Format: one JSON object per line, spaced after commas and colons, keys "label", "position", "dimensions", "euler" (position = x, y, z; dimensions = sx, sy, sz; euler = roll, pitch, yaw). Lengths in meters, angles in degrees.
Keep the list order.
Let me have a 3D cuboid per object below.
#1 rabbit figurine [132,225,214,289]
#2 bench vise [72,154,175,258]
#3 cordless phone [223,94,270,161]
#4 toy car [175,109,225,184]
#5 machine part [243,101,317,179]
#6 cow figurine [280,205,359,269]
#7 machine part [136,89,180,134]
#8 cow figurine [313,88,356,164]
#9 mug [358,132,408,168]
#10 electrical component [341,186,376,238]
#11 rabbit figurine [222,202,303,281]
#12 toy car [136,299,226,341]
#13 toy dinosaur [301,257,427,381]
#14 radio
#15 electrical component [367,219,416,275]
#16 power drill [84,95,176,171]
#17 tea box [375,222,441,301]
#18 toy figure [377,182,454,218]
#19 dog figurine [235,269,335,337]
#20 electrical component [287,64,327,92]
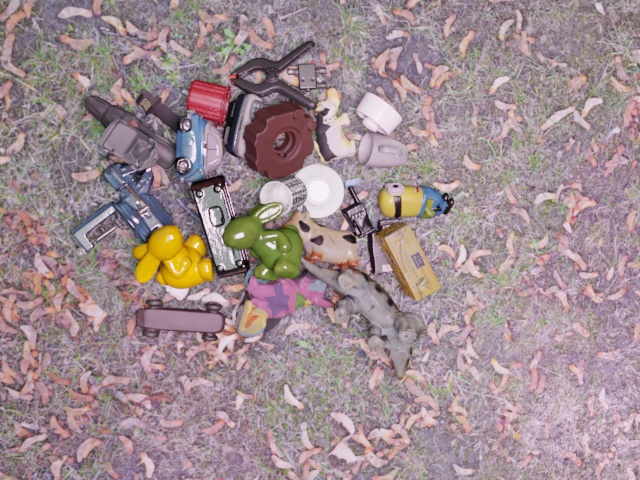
{"label": "rabbit figurine", "position": [-0.330, 0.028, 1.180], "dimensions": [0.162, 0.173, 0.122], "euler": [-14, 59, -4]}
{"label": "bench vise", "position": [-0.451, -0.062, 1.184], "dimensions": [0.240, 0.129, 0.223], "euler": [-41, 108, -16]}
{"label": "cordless phone", "position": [-0.127, -0.248, 1.252], "dimensions": [0.184, 0.089, 0.146], "euler": [12, 92, -28]}
{"label": "toy car", "position": [-0.261, -0.201, 1.181], "dimensions": [0.103, 0.109, 0.161], "euler": [6, 103, -8]}
{"label": "machine part", "position": [-0.089, -0.222, 1.214], "dimensions": [0.179, 0.056, 0.179], "euler": [-25, 136, -26]}
{"label": "cow figurine", "position": [-0.003, -0.004, 1.274], "dimensions": [0.195, 0.085, 0.127], "euler": [13, 65, -20]}
{"label": "machine part", "position": [-0.353, -0.281, 1.215], "dimensions": [0.139, 0.084, 0.039], "euler": [39, 63, -18]}
{"label": "cow figurine", "position": [0.022, -0.270, 1.275], "dimensions": [0.098, 0.068, 0.167], "euler": [-17, 96, -1]}
{"label": "mug", "position": [0.161, -0.212, 1.283], "dimensions": [0.107, 0.110, 0.080], "euler": [5, 89, -23]}
{"label": "electrical component", "position": [0.084, -0.067, 1.294], "dimensions": [0.048, 0.075, 0.119], "euler": [-29, 102, -6]}
{"label": "rabbit figurine", "position": [-0.120, -0.005, 1.142], "dimensions": [0.170, 0.121, 0.159], "euler": [26, 75, -32]}
{"label": "toy car", "position": [-0.324, 0.187, 1.260], "dimensions": [0.202, 0.053, 0.089], "euler": [5, 90, -13]}
{"label": "toy dinosaur", "position": [0.113, 0.150, 1.269], "dimensions": [0.131, 0.192, 0.404], "euler": [-40, 94, 12]}
{"label": "radio", "position": [-0.224, -0.030, 1.219], "dimensions": [0.073, 0.131, 0.229], "euler": [-17, 97, -4]}
{"label": "electrical component", "position": [0.177, 0.015, 1.323], "dimensions": [0.115, 0.058, 0.134], "euler": [-3, 95, -11]}
{"label": "power drill", "position": [-0.411, -0.222, 1.140], "dimensions": [0.232, 0.207, 0.086], "euler": [34, 92, -21]}
{"label": "tea box", "position": [0.203, 0.048, 1.252], "dimensions": [0.068, 0.098, 0.169], "euler": [-30, 100, -5]}
{"label": "toy figure", "position": [0.231, -0.091, 1.312], "dimensions": [0.180, 0.082, 0.089], "euler": [9, 91, -12]}
{"label": "dog figurine", "position": [-0.077, 0.150, 1.271], "dimensions": [0.219, 0.108, 0.191], "euler": [12, 92, -12]}
{"label": "electrical component", "position": [-0.030, -0.385, 1.278], "dimensions": [0.094, 0.021, 0.063], "euler": [-3, 95, -8]}
